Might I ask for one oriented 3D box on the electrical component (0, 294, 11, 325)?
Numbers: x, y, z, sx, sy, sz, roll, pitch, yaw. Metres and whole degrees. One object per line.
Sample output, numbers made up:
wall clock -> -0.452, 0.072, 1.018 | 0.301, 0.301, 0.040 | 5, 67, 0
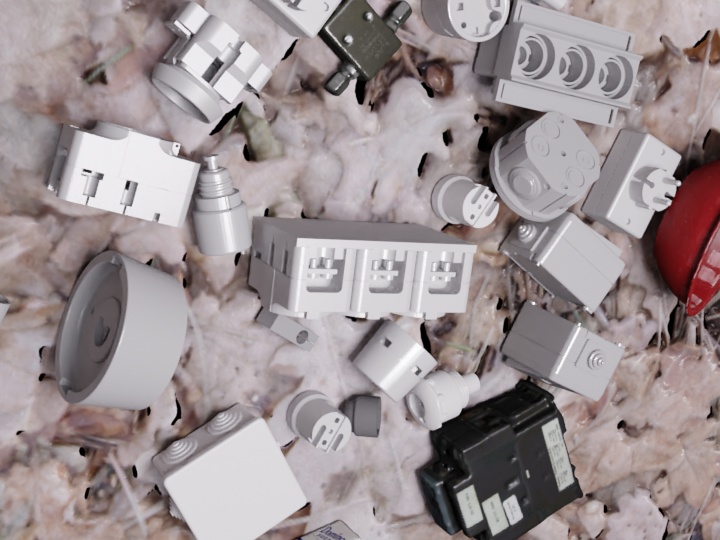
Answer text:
electrical component -> -0.275, 0.050, 0.729 | 0.043, 0.043, 0.081 | 26, 91, -29

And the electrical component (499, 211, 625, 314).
electrical component -> 0.172, -0.018, 0.925 | 0.096, 0.062, 0.061 | 39, 84, -29

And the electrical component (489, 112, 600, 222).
electrical component -> 0.150, -0.084, 0.872 | 0.080, 0.051, 0.080 | 11, 65, -25

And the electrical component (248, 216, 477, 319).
electrical component -> 0.000, 0.000, 0.827 | 0.150, 0.089, 0.061 | 1, 102, -27

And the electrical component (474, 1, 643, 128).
electrical component -> 0.160, -0.167, 0.881 | 0.121, 0.063, 0.078 | 7, 99, -28

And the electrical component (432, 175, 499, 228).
electrical component -> 0.087, -0.055, 0.882 | 0.040, 0.046, 0.040 | -7, 106, -25

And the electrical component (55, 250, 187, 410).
electrical component -> -0.161, 0.046, 0.751 | 0.060, 0.108, 0.108 | 19, 94, -35

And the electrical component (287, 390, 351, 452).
electrical component -> -0.032, 0.123, 0.867 | 0.040, 0.046, 0.040 | -7, 106, -25

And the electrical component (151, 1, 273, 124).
electrical component -> -0.109, -0.141, 0.756 | 0.078, 0.058, 0.057 | 40, 81, -29

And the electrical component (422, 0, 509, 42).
electrical component -> 0.081, -0.207, 0.840 | 0.055, 0.047, 0.055 | -7, 106, -25

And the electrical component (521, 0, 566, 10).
electrical component -> 0.145, -0.261, 0.857 | 0.056, 0.050, 0.089 | 24, 91, -29

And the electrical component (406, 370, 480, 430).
electrical component -> 0.074, 0.105, 0.918 | 0.062, 0.048, 0.048 | -19, 111, -29

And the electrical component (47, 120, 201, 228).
electrical component -> -0.164, -0.070, 0.750 | 0.089, 0.050, 0.055 | 14, 97, -29

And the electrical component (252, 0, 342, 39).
electrical component -> -0.043, -0.202, 0.762 | 0.066, 0.077, 0.047 | 38, 84, -29

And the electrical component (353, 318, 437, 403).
electrical component -> 0.027, 0.075, 0.881 | 0.047, 0.055, 0.055 | -47, 118, -5

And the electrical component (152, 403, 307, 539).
electrical component -> -0.103, 0.164, 0.840 | 0.100, 0.048, 0.099 | -32, 115, -16

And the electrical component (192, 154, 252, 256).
electrical component -> -0.104, -0.046, 0.792 | 0.040, 0.040, 0.078 | -15, 109, -23

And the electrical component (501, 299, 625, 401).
electrical component -> 0.177, 0.074, 0.931 | 0.062, 0.096, 0.061 | 26, 91, -29

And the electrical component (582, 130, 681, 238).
electrical component -> 0.250, -0.073, 0.943 | 0.047, 0.076, 0.083 | 27, 90, -29
